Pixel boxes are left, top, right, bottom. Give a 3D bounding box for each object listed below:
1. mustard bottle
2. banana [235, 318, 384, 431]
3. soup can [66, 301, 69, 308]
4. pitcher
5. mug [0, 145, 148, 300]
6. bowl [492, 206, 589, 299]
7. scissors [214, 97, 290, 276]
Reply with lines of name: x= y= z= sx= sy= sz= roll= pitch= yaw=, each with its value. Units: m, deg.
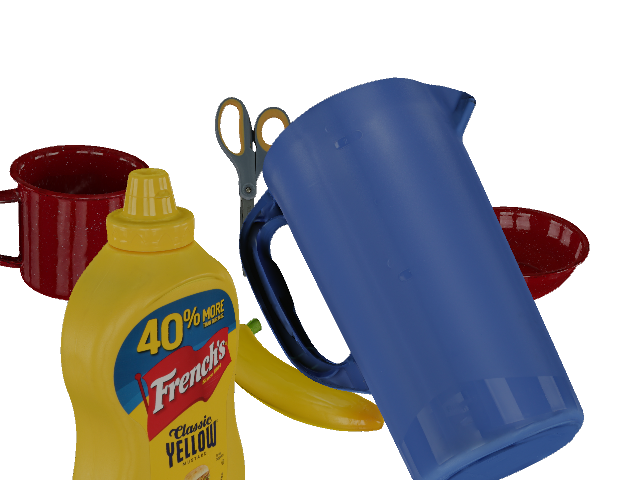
mustard bottle: x=-0.080 y=0.060 z=0.517 sx=0.058 sy=0.192 sz=0.096 roll=13 pitch=21 yaw=39
banana: x=-0.031 y=0.106 z=0.860 sx=0.069 sy=0.037 sz=0.198 roll=-20 pitch=31 yaw=-28
soup can: x=-0.201 y=0.049 z=1.042 sx=0.068 sy=0.068 sz=0.102 roll=0 pitch=20 yaw=6
pitcher: x=0.055 y=0.034 z=0.674 sx=0.144 sy=0.243 sz=0.149 roll=-11 pitch=-27 yaw=-26
mug: x=-0.175 y=-0.010 z=0.724 sx=0.117 sy=0.081 sz=0.093 roll=-7 pitch=28 yaw=-28
bowl: x=0.210 y=0.021 z=1.171 sx=0.162 sy=0.055 sz=0.162 roll=0 pitch=29 yaw=0
scissors: x=-0.065 y=-0.067 z=1.200 sx=0.096 sy=0.202 sz=0.016 roll=-13 pitch=-6 yaw=-15
